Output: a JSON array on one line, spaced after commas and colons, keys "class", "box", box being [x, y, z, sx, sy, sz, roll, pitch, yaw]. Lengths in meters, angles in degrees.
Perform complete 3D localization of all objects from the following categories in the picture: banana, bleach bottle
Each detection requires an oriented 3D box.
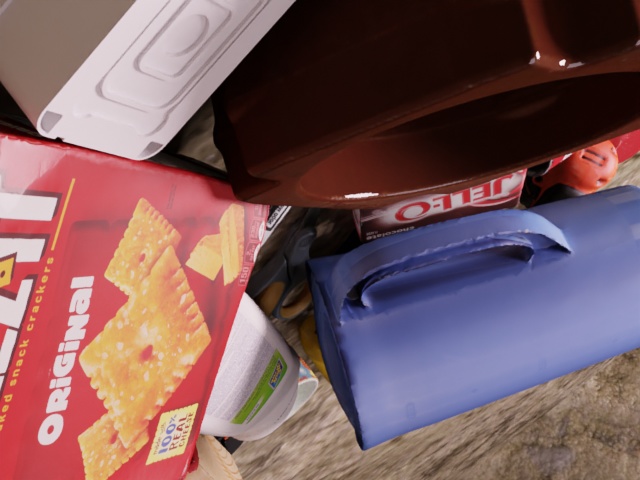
[{"class": "banana", "box": [0.009, 0.098, 0.903, 0.037, 0.069, 0.198, -21, 169, 0]}, {"class": "bleach bottle", "box": [-0.069, 0.088, 0.696, 0.102, 0.068, 0.250, -54, 156, -11]}]

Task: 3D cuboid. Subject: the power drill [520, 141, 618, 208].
[{"class": "power drill", "box": [0.173, 0.007, 0.890, 0.184, 0.057, 0.187, 107, 6, -83]}]

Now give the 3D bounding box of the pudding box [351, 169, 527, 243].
[{"class": "pudding box", "box": [0.074, -0.044, 0.679, 0.113, 0.039, 0.090, -12, 153, -2]}]

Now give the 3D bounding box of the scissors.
[{"class": "scissors", "box": [-0.005, 0.001, 0.742, 0.096, 0.016, 0.202, -5, 138, -54]}]

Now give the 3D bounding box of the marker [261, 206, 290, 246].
[{"class": "marker", "box": [-0.011, -0.043, 0.638, 0.020, 0.020, 0.121, -10, 145, -54]}]

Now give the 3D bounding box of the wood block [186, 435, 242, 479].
[{"class": "wood block", "box": [-0.157, 0.217, 0.763, 0.206, 0.091, 0.090, -36, 124, -1]}]

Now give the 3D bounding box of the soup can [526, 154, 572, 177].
[{"class": "soup can", "box": [0.181, -0.100, 0.788, 0.102, 0.068, 0.068, -33, 159, -22]}]

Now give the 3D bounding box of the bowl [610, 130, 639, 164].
[{"class": "bowl", "box": [0.268, -0.116, 0.927, 0.162, 0.055, 0.162, -35, 159, -15]}]

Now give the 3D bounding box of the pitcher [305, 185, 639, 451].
[{"class": "pitcher", "box": [0.117, 0.039, 0.714, 0.242, 0.145, 0.149, -17, -171, -4]}]

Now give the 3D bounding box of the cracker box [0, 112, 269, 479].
[{"class": "cracker box", "box": [-0.116, 0.036, 0.453, 0.213, 0.072, 0.164, 8, 101, -64]}]

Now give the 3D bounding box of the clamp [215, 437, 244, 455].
[{"class": "clamp", "box": [-0.126, 0.208, 0.938, 0.164, 0.036, 0.210, -27, 160, -34]}]

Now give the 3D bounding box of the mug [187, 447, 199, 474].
[{"class": "mug", "box": [-0.138, 0.132, 0.699, 0.081, 0.093, 0.117, -37, -176, 5]}]
